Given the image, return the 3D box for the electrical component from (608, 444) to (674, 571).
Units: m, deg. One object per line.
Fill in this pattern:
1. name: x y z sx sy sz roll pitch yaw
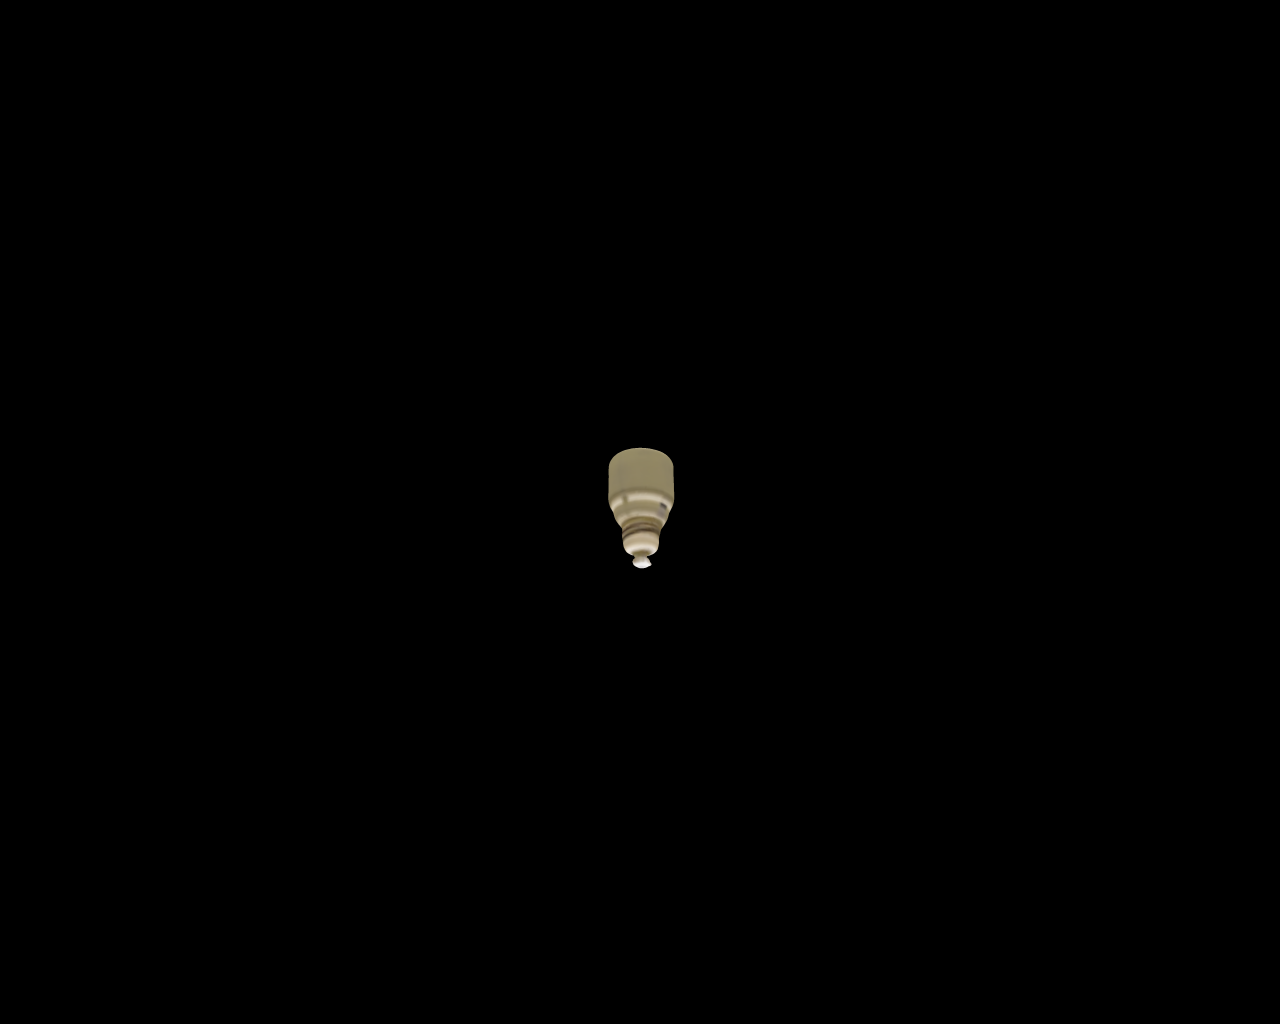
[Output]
1. electrical component: 0.001 -0.003 0.650 0.040 0.078 0.040 0 -26 0
